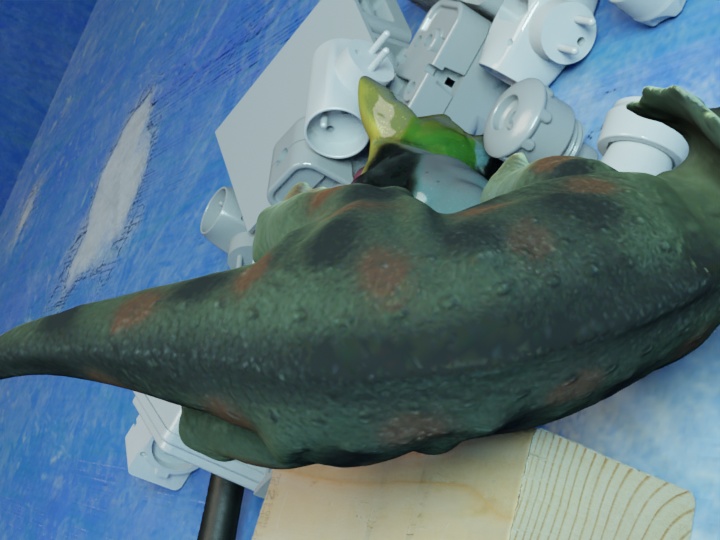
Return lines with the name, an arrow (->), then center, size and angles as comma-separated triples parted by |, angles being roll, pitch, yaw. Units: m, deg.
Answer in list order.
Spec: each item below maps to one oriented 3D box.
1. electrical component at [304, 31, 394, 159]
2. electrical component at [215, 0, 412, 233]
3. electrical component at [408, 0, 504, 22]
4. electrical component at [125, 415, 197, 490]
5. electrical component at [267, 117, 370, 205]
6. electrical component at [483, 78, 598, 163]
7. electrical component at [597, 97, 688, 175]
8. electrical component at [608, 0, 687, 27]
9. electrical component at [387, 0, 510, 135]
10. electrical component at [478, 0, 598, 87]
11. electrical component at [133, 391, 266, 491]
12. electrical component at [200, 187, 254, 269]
electrical component -> -0.003, -0.126, 0.718 | 0.079, 0.044, 0.077 | -44, 30, 39
electrical component -> -0.029, -0.122, 0.849 | 0.186, 0.060, 0.105 | -44, 54, 36
electrical component -> 0.090, -0.232, 0.767 | 0.105, 0.060, 0.186 | -60, 25, 7
electrical component -> -0.153, 0.132, 0.896 | 0.089, 0.050, 0.055 | -57, 26, 14
electrical component -> -0.015, -0.064, 0.766 | 0.054, 0.095, 0.059 | -41, 33, 40
electrical component -> 0.102, -0.072, 0.589 | 0.048, 0.062, 0.048 | -43, 32, 36
electrical component -> 0.135, -0.050, 0.525 | 0.045, 0.045, 0.055 | -4, 62, 62
electrical component -> 0.149, -0.165, 0.587 | 0.043, 0.062, 0.043 | -43, 32, 36
electrical component -> 0.060, -0.124, 0.721 | 0.095, 0.059, 0.054 | -61, 25, 6
electrical component -> 0.117, -0.146, 0.653 | 0.077, 0.043, 0.079 | -60, 25, 7
electrical component -> -0.090, 0.101, 0.737 | 0.056, 0.109, 0.109 | -61, 25, -1
electrical component -> -0.090, -0.021, 0.890 | 0.043, 0.077, 0.079 | -44, 31, 35
